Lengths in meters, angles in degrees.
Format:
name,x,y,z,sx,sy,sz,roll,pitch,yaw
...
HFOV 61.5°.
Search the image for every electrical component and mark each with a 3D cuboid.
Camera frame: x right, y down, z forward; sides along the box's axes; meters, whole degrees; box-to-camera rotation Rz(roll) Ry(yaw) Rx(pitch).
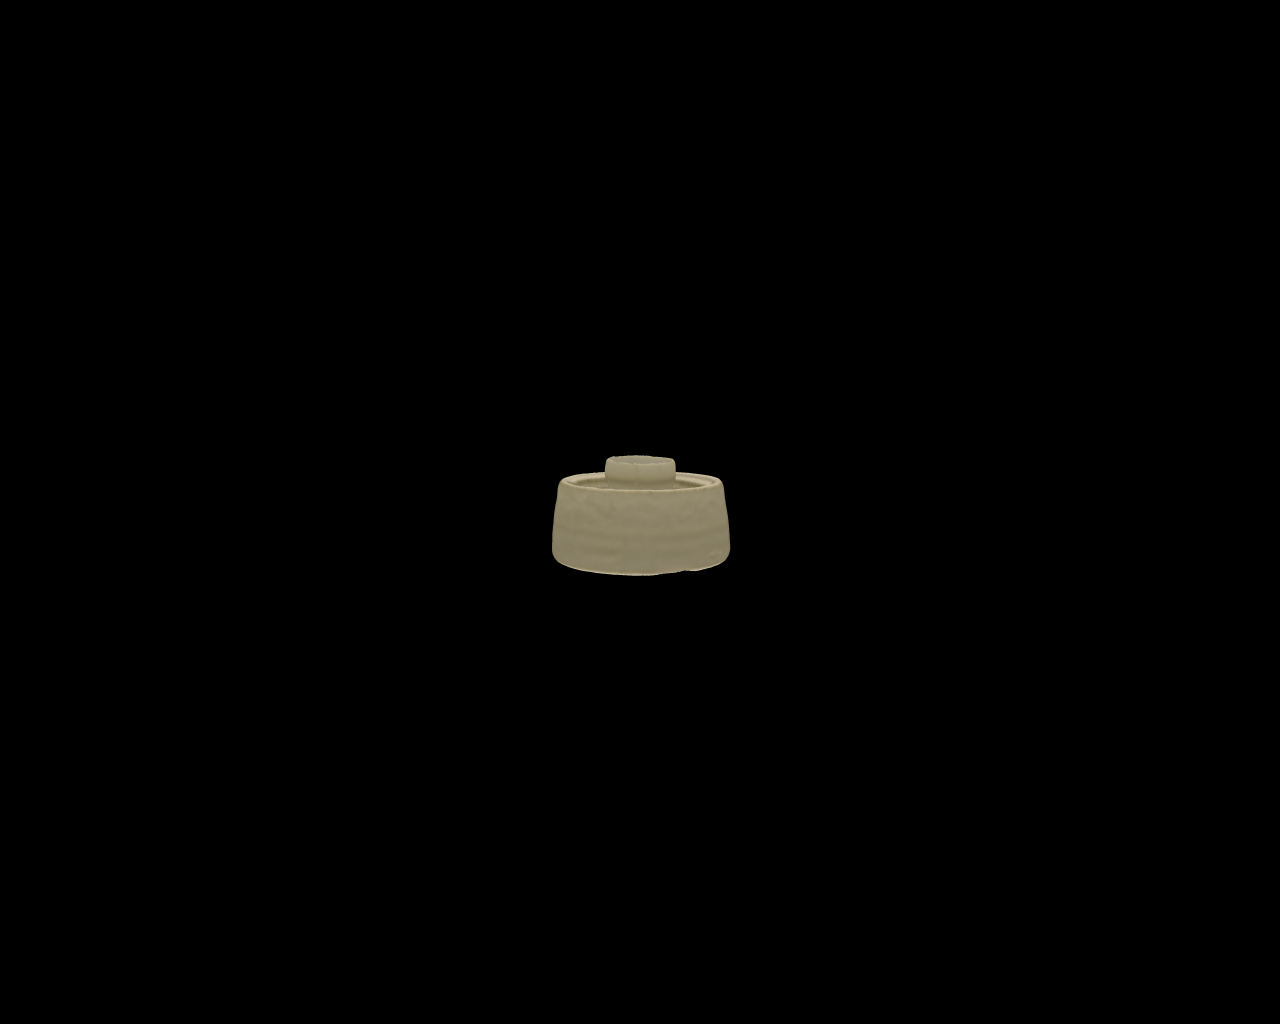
name,x,y,z,sx,sy,sz,roll,pitch,yaw
electrical component,0.001,-0.003,0.650,0.108,0.060,0.108,0,9,0
